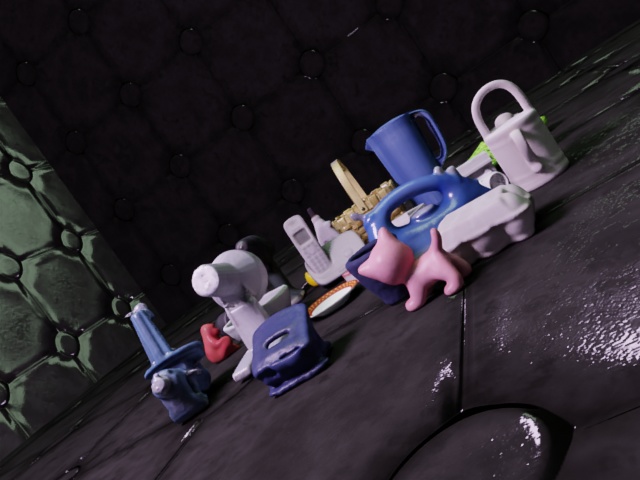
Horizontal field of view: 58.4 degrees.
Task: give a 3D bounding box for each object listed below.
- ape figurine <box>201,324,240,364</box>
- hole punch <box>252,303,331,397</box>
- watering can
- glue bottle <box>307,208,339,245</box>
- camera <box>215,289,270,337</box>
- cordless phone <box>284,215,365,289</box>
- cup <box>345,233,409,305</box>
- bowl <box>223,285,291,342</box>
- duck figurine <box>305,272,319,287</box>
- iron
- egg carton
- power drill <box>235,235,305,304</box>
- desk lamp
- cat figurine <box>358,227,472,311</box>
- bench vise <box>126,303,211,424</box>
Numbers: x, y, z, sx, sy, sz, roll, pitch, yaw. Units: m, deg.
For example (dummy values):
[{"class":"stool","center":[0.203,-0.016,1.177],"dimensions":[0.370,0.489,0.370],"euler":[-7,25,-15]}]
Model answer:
[{"class":"ape figurine","center":[-0.245,0.237,1.346],"dimensions":[0.076,0.092,0.077],"euler":[-36,5,-13]},{"class":"hole punch","center":[-0.047,0.157,0.834],"dimensions":[0.108,0.091,0.101],"euler":[-33,5,14]},{"class":"watering can","center":[0.337,-0.187,1.004],"dimensions":[0.101,0.194,0.173],"euler":[-35,5,-2]},{"class":"glue bottle","center":[0.018,-0.016,1.565],"dimensions":[0.078,0.173,0.037],"euler":[-33,6,13]},{"class":"camera","center":[-0.206,0.189,1.494],"dimensions":[0.136,0.101,0.143],"euler":[-31,6,33]},{"class":"cordless phone","center":[0.012,0.005,1.340],"dimensions":[0.147,0.185,0.094],"euler":[-35,5,-4]},{"class":"cup","center":[0.102,0.046,0.886],"dimensions":[0.091,0.095,0.118],"euler":[-32,6,22]},{"class":"bowl","center":[-0.122,0.174,1.247],"dimensions":[0.167,0.075,0.167],"euler":[-34,5,4]},{"class":"duck figurine","center":[0.000,0.061,1.462],"dimensions":[0.104,0.086,0.077],"euler":[-34,5,1]},{"class":"iron","center":[0.185,-0.049,0.987],"dimensions":[0.258,0.141,0.118],"euler":[-34,5,3]},{"class":"egg carton","center":[0.232,-0.019,0.812],"dimensions":[0.150,0.069,0.107],"euler":[-32,6,26]},{"class":"power drill","center":[-0.126,0.075,1.432],"dimensions":[0.075,0.208,0.229],"euler":[-34,5,4]},{"class":"desk lamp","center":[-0.150,0.125,1.088],"dimensions":[0.118,0.213,0.203],"euler":[-33,5,10]},{"class":"cat figurine","center":[0.122,0.030,0.784],"dimensions":[0.127,0.118,0.067],"euler":[-31,6,33]},{"class":"bench vise","center":[-0.277,0.212,1.058],"dimensions":[0.122,0.220,0.207],"euler":[-36,6,-18]}]
